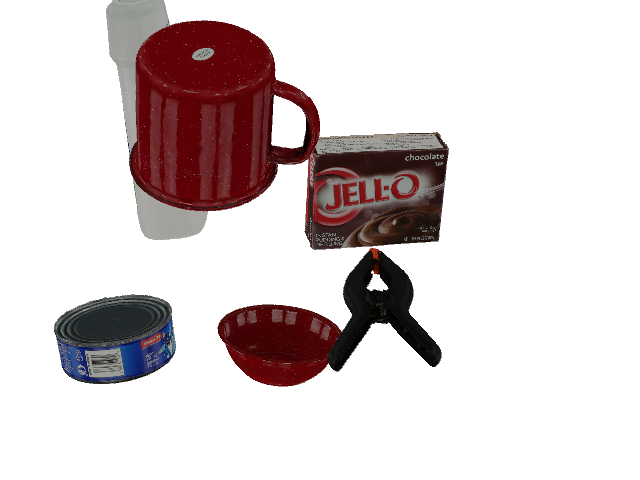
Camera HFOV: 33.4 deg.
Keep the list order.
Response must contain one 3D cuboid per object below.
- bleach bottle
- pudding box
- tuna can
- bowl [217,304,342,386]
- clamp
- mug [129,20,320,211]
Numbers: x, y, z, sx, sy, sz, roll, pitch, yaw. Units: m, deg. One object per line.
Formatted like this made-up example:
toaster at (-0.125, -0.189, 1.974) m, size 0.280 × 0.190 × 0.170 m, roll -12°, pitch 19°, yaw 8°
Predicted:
bleach bottle at (-0.150, -0.126, 0.960) m, size 0.068 × 0.251 × 0.102 m, roll -6°, pitch 37°, yaw -1°
pudding box at (0.045, -0.042, 0.885) m, size 0.113 × 0.090 × 0.039 m, roll -5°, pitch 34°, yaw -11°
tuna can at (-0.150, 0.072, 0.783) m, size 0.086 × 0.034 × 0.086 m, roll -5°, pitch 20°, yaw 2°
bowl at (-0.052, 0.140, 1.362) m, size 0.162 × 0.055 × 0.162 m, roll 5°, pitch 22°, yaw -2°
clamp at (0.076, 0.079, 1.186) m, size 0.120 × 0.171 × 0.039 m, roll 7°, pitch -42°, yaw 2°
mug at (-0.058, -0.076, 0.642) m, size 0.117 × 0.081 × 0.093 m, roll 11°, pitch 43°, yaw 5°
